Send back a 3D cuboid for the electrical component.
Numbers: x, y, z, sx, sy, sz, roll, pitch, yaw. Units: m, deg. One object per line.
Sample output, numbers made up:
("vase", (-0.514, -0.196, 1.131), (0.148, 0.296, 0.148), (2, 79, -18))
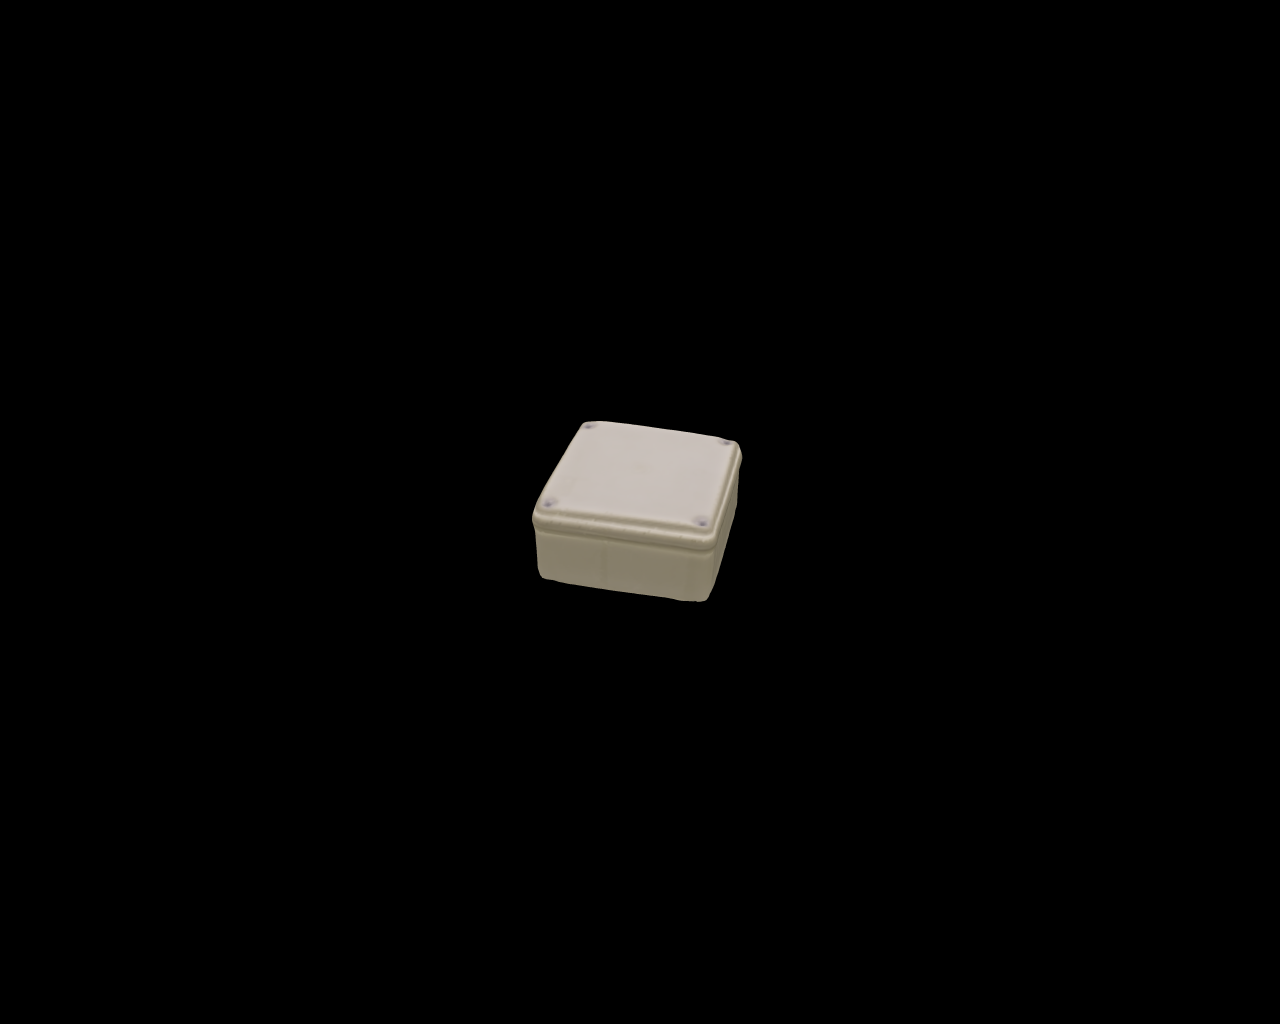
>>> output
("electrical component", (0.001, -0.003, 0.650), (0.109, 0.056, 0.109), (8, 36, 11))
